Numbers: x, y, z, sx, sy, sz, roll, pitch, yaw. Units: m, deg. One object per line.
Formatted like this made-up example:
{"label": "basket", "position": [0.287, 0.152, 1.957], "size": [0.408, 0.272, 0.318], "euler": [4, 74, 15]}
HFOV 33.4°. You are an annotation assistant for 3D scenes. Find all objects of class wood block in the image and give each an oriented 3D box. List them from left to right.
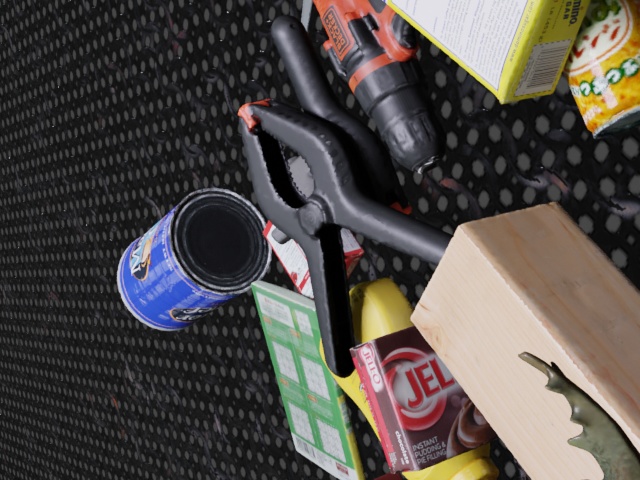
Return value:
{"label": "wood block", "position": [0.158, 0.084, 0.636], "size": [0.206, 0.090, 0.091], "euler": [54, 141, 31]}

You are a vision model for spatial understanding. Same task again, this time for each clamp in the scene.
{"label": "clamp", "position": [0.003, -0.076, 0.813], "size": [0.171, 0.039, 0.120], "euler": [58, 161, 9]}
{"label": "clamp", "position": [0.014, -0.021, 0.764], "size": [0.165, 0.036, 0.210], "euler": [-37, 78, 43]}

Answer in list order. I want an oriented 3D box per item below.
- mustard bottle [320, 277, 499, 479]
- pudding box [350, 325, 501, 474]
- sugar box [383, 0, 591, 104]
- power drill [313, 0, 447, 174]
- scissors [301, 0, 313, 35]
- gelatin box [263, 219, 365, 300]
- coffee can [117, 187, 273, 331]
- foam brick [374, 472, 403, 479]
{"label": "mustard bottle", "position": [0.074, 0.126, 0.803], "size": [0.192, 0.058, 0.096], "euler": [54, 136, 30]}
{"label": "pudding box", "position": [0.085, 0.099, 0.727], "size": [0.039, 0.113, 0.090], "euler": [-28, 78, 57]}
{"label": "sugar box", "position": [0.076, -0.164, 0.605], "size": [0.176, 0.048, 0.093], "euler": [52, 141, 36]}
{"label": "power drill", "position": [0.068, -0.160, 0.710], "size": [0.188, 0.057, 0.184], "euler": [-45, 66, 52]}
{"label": "scissors", "position": [0.010, -0.236, 0.806], "size": [0.096, 0.016, 0.202], "euler": [24, 121, 50]}
{"label": "gelatin box", "position": [-0.006, 0.001, 0.903], "size": [0.089, 0.030, 0.073], "euler": [57, 142, 25]}
{"label": "coffee can", "position": [-0.122, 0.021, 1.016], "size": [0.141, 0.102, 0.103], "euler": [-32, 75, 55]}
{"label": "foam brick", "position": [0.054, 0.241, 0.881], "size": [0.078, 0.052, 0.051], "euler": [59, 144, 25]}
